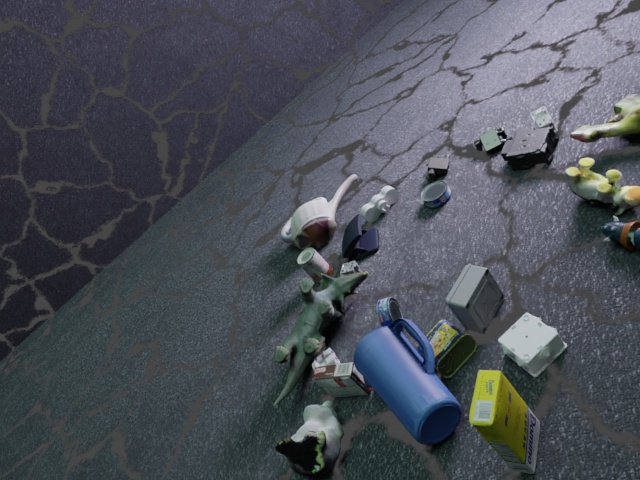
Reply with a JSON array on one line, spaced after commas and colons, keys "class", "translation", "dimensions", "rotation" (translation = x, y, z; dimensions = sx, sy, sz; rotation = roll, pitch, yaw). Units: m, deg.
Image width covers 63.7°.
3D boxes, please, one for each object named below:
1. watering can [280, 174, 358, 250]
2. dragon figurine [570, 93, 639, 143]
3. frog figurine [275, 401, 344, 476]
[{"class": "watering can", "translation": [0.005, -0.090, 1.788], "dimensions": [0.346, 0.102, 0.229], "rotation": [-36, 31, 9]}, {"class": "dragon figurine", "translation": [0.801, -0.326, 1.217], "dimensions": [0.409, 0.120, 0.247], "rotation": [-27, 23, 6]}, {"class": "frog figurine", "translation": [-0.008, 0.437, 1.139], "dimensions": [0.136, 0.123, 0.160], "rotation": [-42, -8, 16]}]
